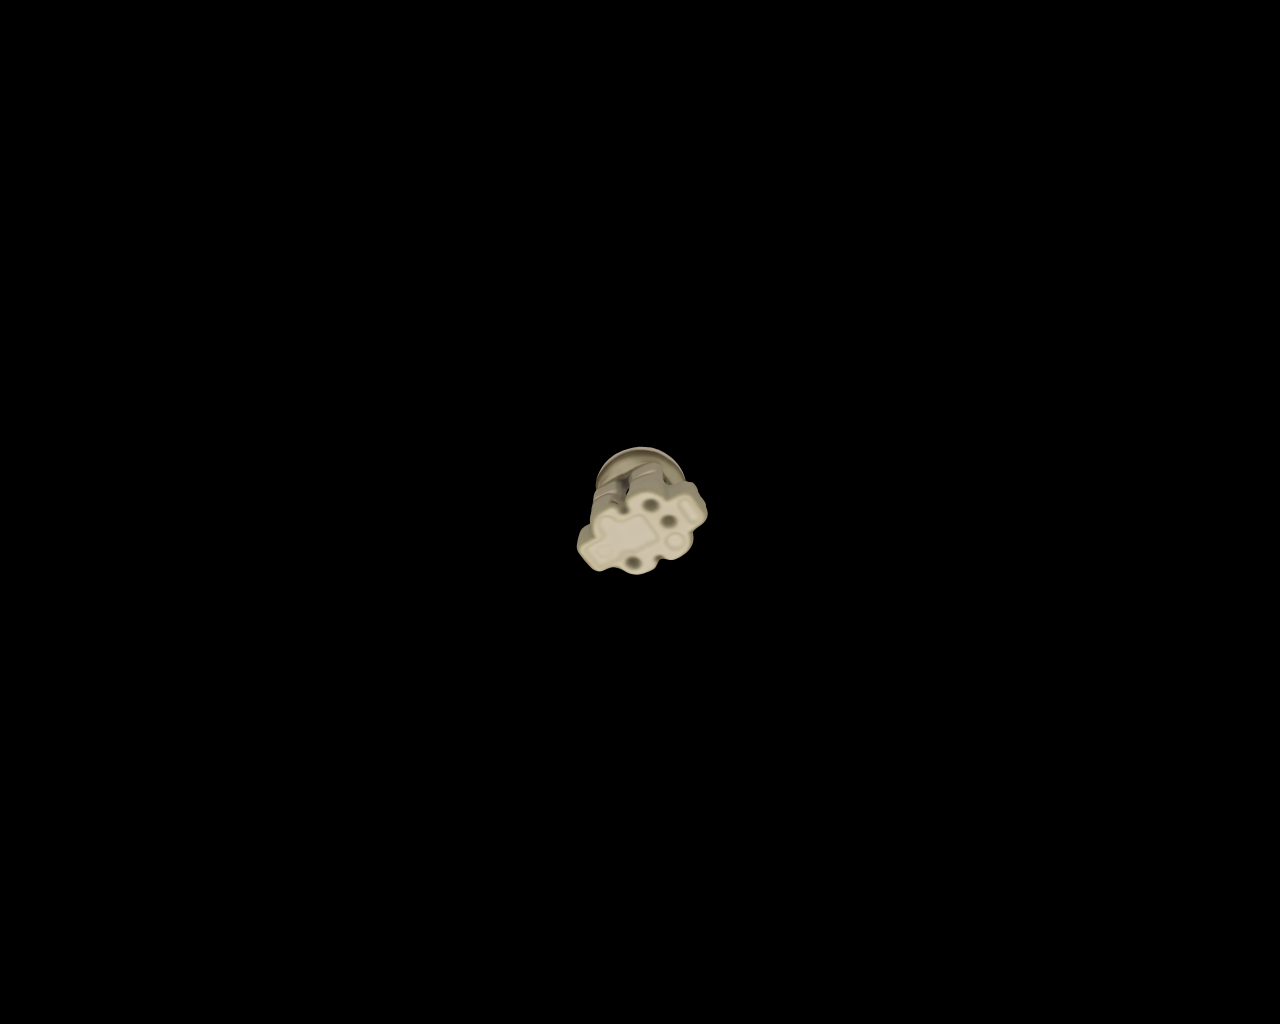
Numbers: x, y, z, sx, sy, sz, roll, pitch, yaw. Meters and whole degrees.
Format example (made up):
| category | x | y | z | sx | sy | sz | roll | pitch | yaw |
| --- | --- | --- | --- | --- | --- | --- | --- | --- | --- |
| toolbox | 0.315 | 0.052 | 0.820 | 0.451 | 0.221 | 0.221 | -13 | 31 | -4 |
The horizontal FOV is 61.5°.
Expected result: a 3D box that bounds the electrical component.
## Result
| category | x | y | z | sx | sy | sz | roll | pitch | yaw |
| --- | --- | --- | --- | --- | --- | --- | --- | --- | --- |
| electrical component | 0.001 | -0.003 | 0.650 | 0.078 | 0.058 | 0.057 | -26 | 30 | 17 |
